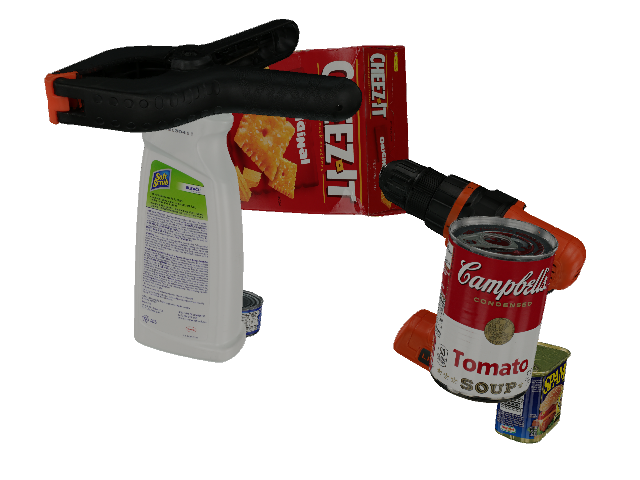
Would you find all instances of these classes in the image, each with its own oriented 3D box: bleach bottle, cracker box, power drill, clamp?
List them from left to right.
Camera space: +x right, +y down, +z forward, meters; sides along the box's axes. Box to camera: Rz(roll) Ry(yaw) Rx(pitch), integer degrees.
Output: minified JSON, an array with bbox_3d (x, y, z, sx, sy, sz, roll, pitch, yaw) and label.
[{"bbox_3d":[-0.107,-0.024,0.919,0.102,0.251,0.068,11,24,11],"label":"bleach bottle"},{"bbox_3d":[-0.071,-0.097,0.618,0.171,0.039,0.120,-3,25,-11],"label":"clamp"},{"bbox_3d":[-0.012,-0.110,1.091,0.071,0.164,0.214,-10,10,-44],"label":"cracker box"},{"bbox_3d":[0.118,0.034,0.918,0.185,0.188,0.057,29,45,20],"label":"power drill"}]

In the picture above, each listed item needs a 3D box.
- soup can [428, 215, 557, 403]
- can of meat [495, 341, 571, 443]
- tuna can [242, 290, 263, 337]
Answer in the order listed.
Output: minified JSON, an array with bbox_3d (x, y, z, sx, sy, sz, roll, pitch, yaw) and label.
[{"bbox_3d":[0.108,0.043,0.681,0.068,0.102,0.068,5,21,-2],"label":"soup can"},{"bbox_3d":[0.233,0.167,1.177,0.058,0.084,0.101,12,15,30],"label":"can of meat"},{"bbox_3d":[-0.104,0.075,1.117,0.086,0.034,0.086,6,12,-1],"label":"tuna can"}]
